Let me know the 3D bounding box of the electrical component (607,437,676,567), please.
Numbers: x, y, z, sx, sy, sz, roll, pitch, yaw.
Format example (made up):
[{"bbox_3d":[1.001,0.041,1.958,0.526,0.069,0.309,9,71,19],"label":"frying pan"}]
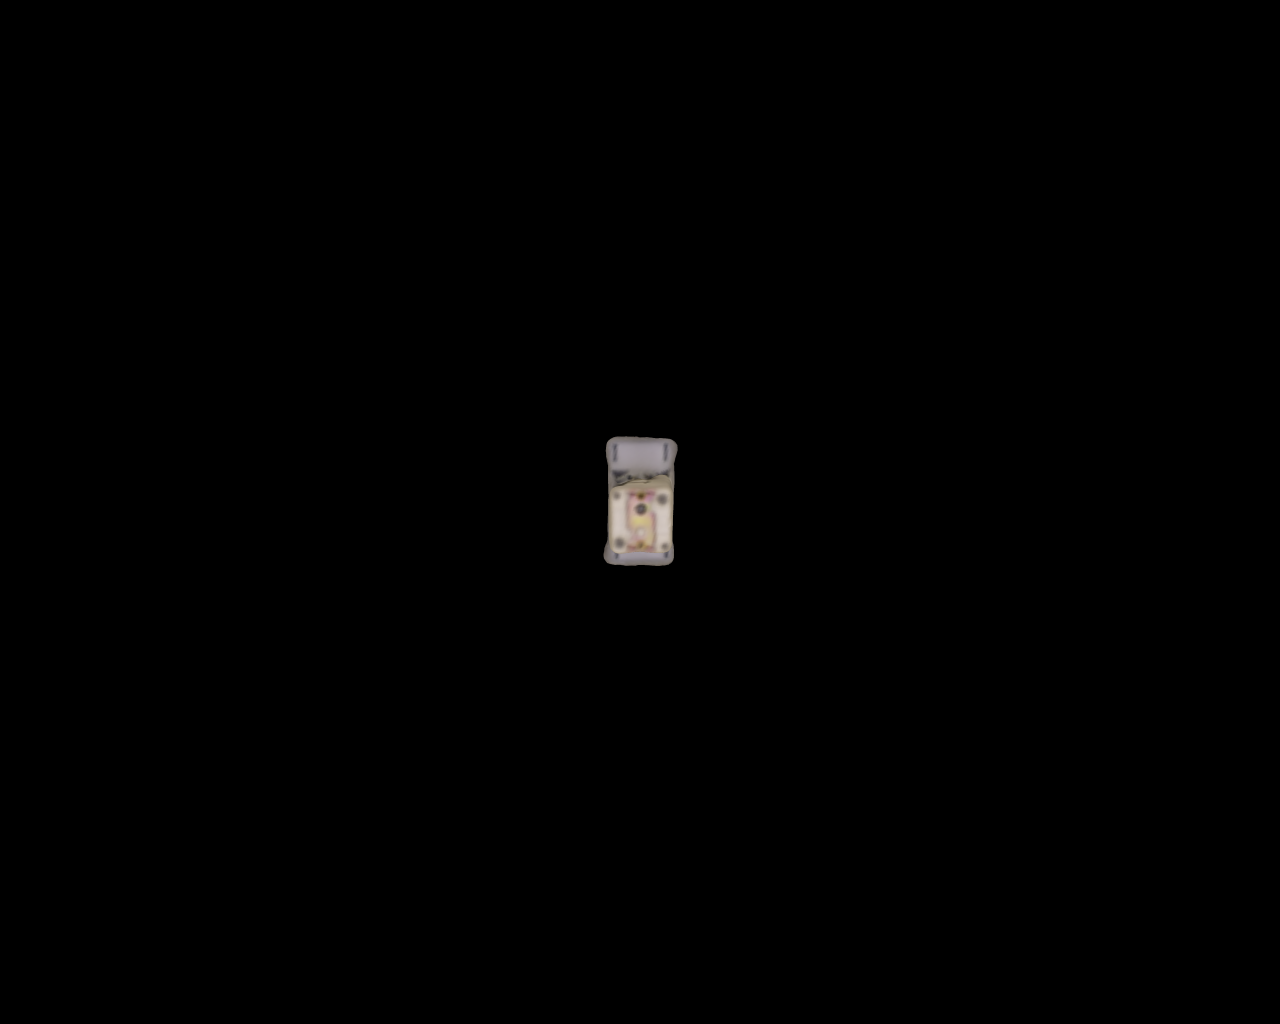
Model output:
[{"bbox_3d":[0.001,-0.003,0.650,0.042,0.081,0.064,0,16,0],"label":"electrical component"}]
